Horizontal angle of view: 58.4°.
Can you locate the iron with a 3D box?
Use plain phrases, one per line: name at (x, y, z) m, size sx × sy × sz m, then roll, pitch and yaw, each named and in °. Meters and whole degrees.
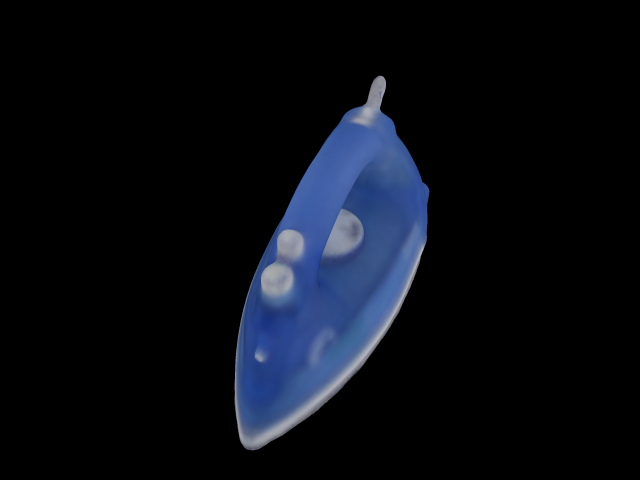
iron at (0.004, 0.001, 0.400) m, size 0.118 × 0.141 × 0.258 m, roll 15°, pitch 46°, yaw 15°
